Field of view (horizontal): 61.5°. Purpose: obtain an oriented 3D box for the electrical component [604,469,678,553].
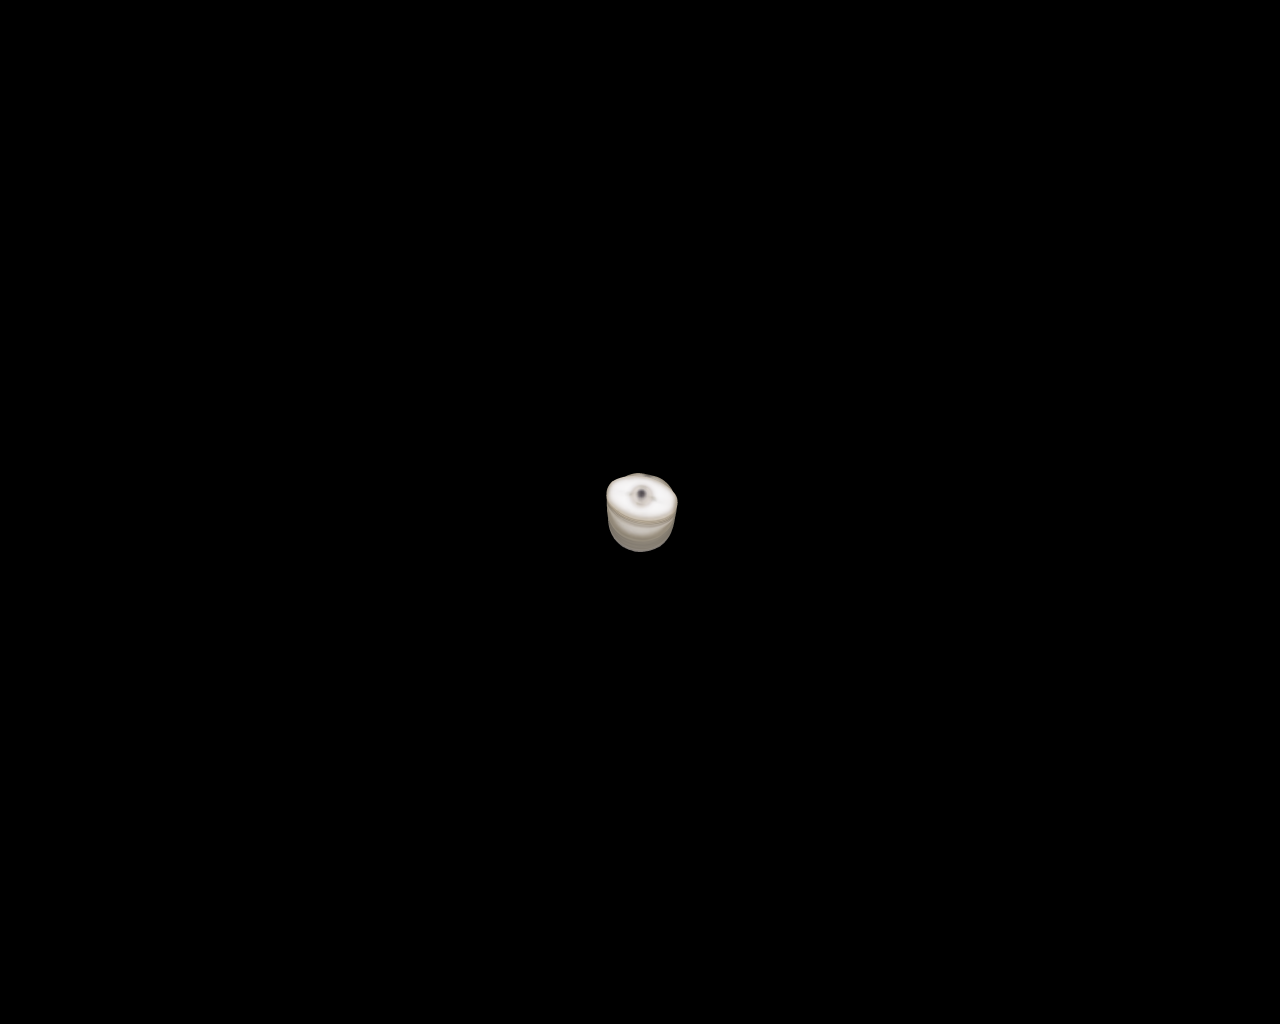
[{"bbox_3d":[0.001,-0.003,0.650,0.043,0.043,0.081,0,-11,0],"label":"electrical component"}]
